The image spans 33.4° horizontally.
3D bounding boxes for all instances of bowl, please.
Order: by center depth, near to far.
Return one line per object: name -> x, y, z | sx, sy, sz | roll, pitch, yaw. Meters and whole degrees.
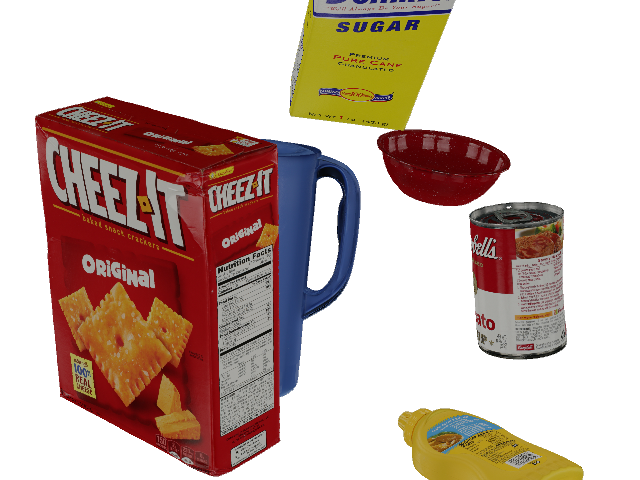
bowl -> 0.143, -0.083, 1.284 | 0.162, 0.055, 0.162 | 7, 23, -3

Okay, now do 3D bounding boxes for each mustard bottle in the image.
mustard bottle -> 0.143, 0.204, 1.003 | 0.096, 0.058, 0.192 | -16, 25, -36

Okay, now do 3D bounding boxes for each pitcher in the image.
pitcher -> -0.060, 0.025, 1.012 | 0.144, 0.243, 0.149 | -8, 15, -40

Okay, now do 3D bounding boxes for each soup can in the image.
soup can -> 0.147, 0.028, 0.786 | 0.068, 0.102, 0.068 | -5, 14, 1

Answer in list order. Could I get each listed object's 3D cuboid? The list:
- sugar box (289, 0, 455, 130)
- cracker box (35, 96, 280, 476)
sugar box -> 0.036, -0.149, 0.749 | 0.093, 0.048, 0.176 | 6, -29, -7
cracker box -> -0.108, 0.028, 0.704 | 0.164, 0.214, 0.071 | 19, 29, 36
